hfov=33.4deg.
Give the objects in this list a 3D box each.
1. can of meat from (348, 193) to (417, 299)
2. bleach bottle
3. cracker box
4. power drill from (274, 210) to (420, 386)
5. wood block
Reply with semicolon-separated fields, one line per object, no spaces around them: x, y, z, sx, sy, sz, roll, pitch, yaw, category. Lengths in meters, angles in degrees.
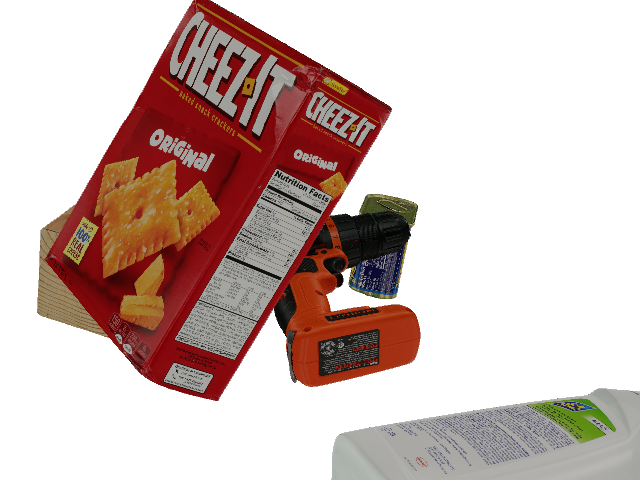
0.064;0.005;1.117;0.057;0.084;0.102;12;17;5;can of meat
0.138;0.137;0.648;0.250;0.068;0.103;-7;22;-21;bleach bottle
-0.075;-0.033;0.685;0.072;0.214;0.164;24;10;-43;cracker box
0.016;0.040;0.910;0.184;0.057;0.188;-13;31;-14;power drill
-0.177;-0.001;1.023;0.090;0.091;0.205;17;28;11;wood block
